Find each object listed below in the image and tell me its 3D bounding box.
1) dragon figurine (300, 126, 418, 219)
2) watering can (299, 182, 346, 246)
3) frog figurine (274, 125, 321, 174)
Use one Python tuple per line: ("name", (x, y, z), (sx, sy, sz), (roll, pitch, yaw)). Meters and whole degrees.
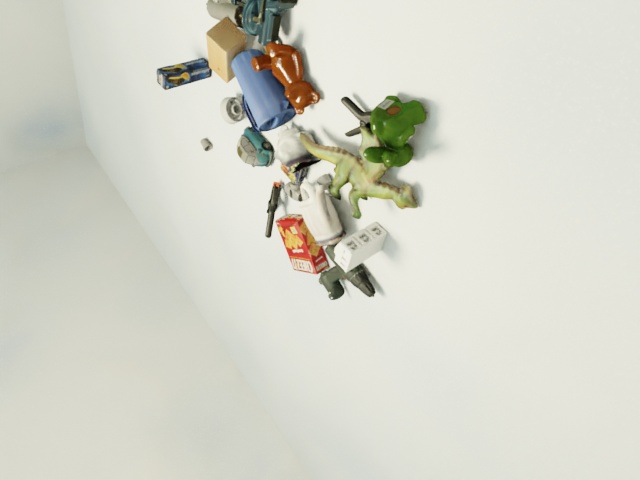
("dragon figurine", (0.106, -0.218, 1.426), (0.413, 0.124, 0.238), (48, 138, 11))
("watering can", (0.005, -0.082, 1.627), (0.223, 0.104, 0.348), (64, 172, -8))
("frog figurine", (-0.085, -0.304, 1.634), (0.136, 0.123, 0.161), (-28, 79, 26))
